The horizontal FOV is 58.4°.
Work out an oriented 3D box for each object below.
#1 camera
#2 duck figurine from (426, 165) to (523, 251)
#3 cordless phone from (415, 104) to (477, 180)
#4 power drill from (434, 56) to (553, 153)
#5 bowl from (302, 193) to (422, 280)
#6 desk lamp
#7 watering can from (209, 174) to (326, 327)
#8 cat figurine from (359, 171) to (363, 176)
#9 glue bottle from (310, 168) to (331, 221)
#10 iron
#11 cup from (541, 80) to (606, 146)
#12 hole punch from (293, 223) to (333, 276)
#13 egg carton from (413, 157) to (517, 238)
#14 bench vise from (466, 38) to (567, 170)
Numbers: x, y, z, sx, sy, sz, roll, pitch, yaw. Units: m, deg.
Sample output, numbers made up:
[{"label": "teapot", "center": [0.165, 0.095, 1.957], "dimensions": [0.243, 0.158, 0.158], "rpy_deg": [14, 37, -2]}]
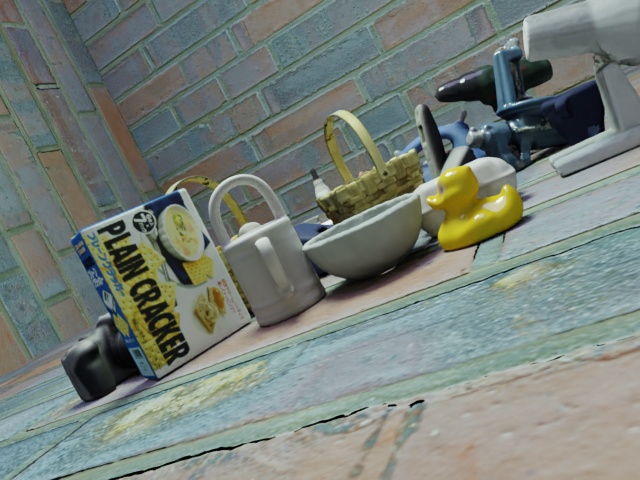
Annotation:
[{"label": "camera", "center": [-0.289, 0.154, 0.843], "dimensions": [0.136, 0.101, 0.143], "rpy_deg": [-21, 7, 43]}, {"label": "duck figurine", "center": [0.172, -0.045, 0.655], "dimensions": [0.104, 0.086, 0.078], "rpy_deg": [-23, 6, 28]}, {"label": "cordless phone", "center": [0.215, -0.159, 1.026], "dimensions": [0.094, 0.185, 0.147], "rpy_deg": [-26, 5, -3]}, {"label": "power drill", "center": [0.378, -0.267, 1.176], "dimensions": [0.229, 0.208, 0.076], "rpy_deg": [-25, 6, 9]}, {"label": "bowl", "center": [0.065, 0.005, 0.739], "dimensions": [0.167, 0.075, 0.167], "rpy_deg": [-26, 5, 3]}, {"label": "desk lamp", "center": [0.372, -0.224, 0.756], "dimensions": [0.203, 0.213, 0.118], "rpy_deg": [-24, 6, 18]}, {"label": "watering can", "center": [-0.082, 0.008, 0.766], "dimensions": [0.101, 0.194, 0.172], "rpy_deg": [-29, 6, -30]}, {"label": "cat figurine", "center": [0.108, -0.104, 1.376], "dimensions": [0.067, 0.118, 0.128], "rpy_deg": [-22, 7, 38]}, {"label": "glue bottle", "center": [0.019, -0.081, 1.276], "dimensions": [0.037, 0.173, 0.078], "rpy_deg": [-26, 5, 4]}, {"label": "iron", "center": [0.237, -0.166, 1.239], "dimensions": [0.258, 0.141, 0.119], "rpy_deg": [-25, 5, 9]}, {"label": "cup", "center": [0.405, -0.189, 0.899], "dimensions": [0.091, 0.095, 0.118], "rpy_deg": [-22, 7, 40]}, {"label": "hole punch", "center": [0.009, 0.003, 0.943], "dimensions": [0.101, 0.091, 0.109], "rpy_deg": [-24, 6, 22]}, {"label": "egg carton", "center": [0.197, -0.063, 0.798], "dimensions": [0.150, 0.069, 0.107], "rpy_deg": [-25, 5, 10]}, {"label": "bench vise", "center": [0.352, -0.246, 1.036], "dimensions": [0.208, 0.220, 0.121], "rpy_deg": [-29, 6, -32]}]
